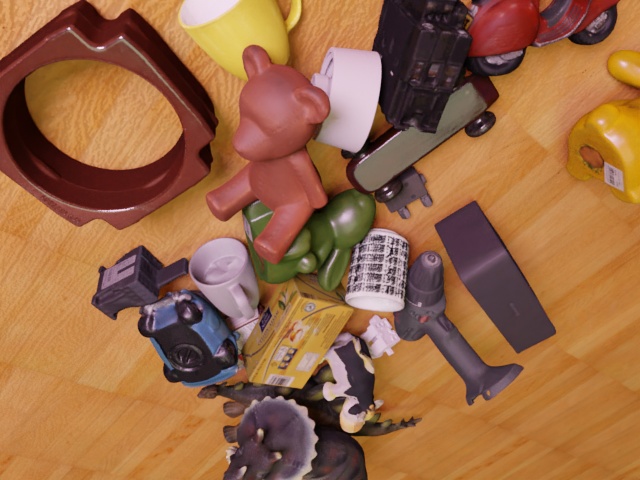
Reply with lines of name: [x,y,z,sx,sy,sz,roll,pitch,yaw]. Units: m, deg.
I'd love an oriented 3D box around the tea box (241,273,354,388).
tea box: [-0.036,0.134,0.793,0.098,0.068,0.169,18,115,-31]

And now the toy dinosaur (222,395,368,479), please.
toy dinosaur: [-0.006,0.359,0.874,0.404,0.131,0.192,24,123,-37]

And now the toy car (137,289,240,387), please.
toy car: [-0.185,0.128,0.773,0.109,0.103,0.161,-21,117,12]

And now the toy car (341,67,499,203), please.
toy car: [0.119,-0.129,0.652,0.202,0.053,0.089,-37,111,14]

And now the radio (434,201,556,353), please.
radio: [0.258,0.056,0.789,0.073,0.131,0.229,-31,130,15]

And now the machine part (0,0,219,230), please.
machine part: [-0.226,-0.122,0.562,0.201,0.087,0.201,-30,131,14]

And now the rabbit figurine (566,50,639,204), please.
rabbit figurine: [0.401,-0.158,0.671,0.173,0.122,0.162,-32,121,-3]

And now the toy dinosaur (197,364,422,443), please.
toy dinosaur: [-0.008,0.310,0.972,0.471,0.105,0.198,27,117,-36]

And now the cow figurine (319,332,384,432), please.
cow figurine: [0.057,0.229,0.853,0.098,0.068,0.167,-10,104,40]

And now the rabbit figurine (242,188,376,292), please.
rabbit figurine: [-0.001,-0.002,0.699,0.170,0.121,0.158,-19,136,-16]

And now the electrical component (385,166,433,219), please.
electrical component: [0.113,-0.069,0.724,0.063,0.021,0.093,-30,129,13]

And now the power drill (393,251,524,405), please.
power drill: [0.189,0.135,0.783,0.086,0.207,0.232,-41,165,-22]

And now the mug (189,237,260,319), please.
mug: [-0.117,0.066,0.740,0.081,0.110,0.107,-37,144,-14]

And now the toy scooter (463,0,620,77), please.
toy scooter: [0.226,-0.254,0.555,0.184,0.075,0.135,-17,132,-2]

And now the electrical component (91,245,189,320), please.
electrical component: [-0.238,0.050,0.714,0.119,0.075,0.047,-24,131,14]

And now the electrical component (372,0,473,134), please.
electrical component: [0.098,-0.194,0.551,0.058,0.115,0.134,0,130,-18]

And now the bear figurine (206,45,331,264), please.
bear figurine: [-0.052,-0.080,0.537,0.132,0.120,0.195,-47,164,-14]
